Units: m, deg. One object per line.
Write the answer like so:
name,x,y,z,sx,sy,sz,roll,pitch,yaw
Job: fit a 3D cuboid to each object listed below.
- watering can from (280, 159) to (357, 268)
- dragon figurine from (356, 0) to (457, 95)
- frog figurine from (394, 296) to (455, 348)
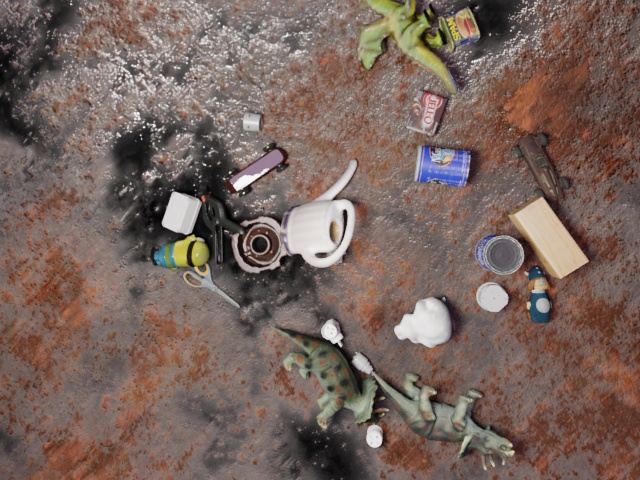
watering can,0.004,-0.074,1.478,0.223,0.102,0.355,-7,55,27
dragon figurine,0.223,-0.569,1.485,0.241,0.122,0.413,-20,82,28
frog figurine,0.288,0.232,1.434,0.159,0.124,0.135,-11,108,-4
